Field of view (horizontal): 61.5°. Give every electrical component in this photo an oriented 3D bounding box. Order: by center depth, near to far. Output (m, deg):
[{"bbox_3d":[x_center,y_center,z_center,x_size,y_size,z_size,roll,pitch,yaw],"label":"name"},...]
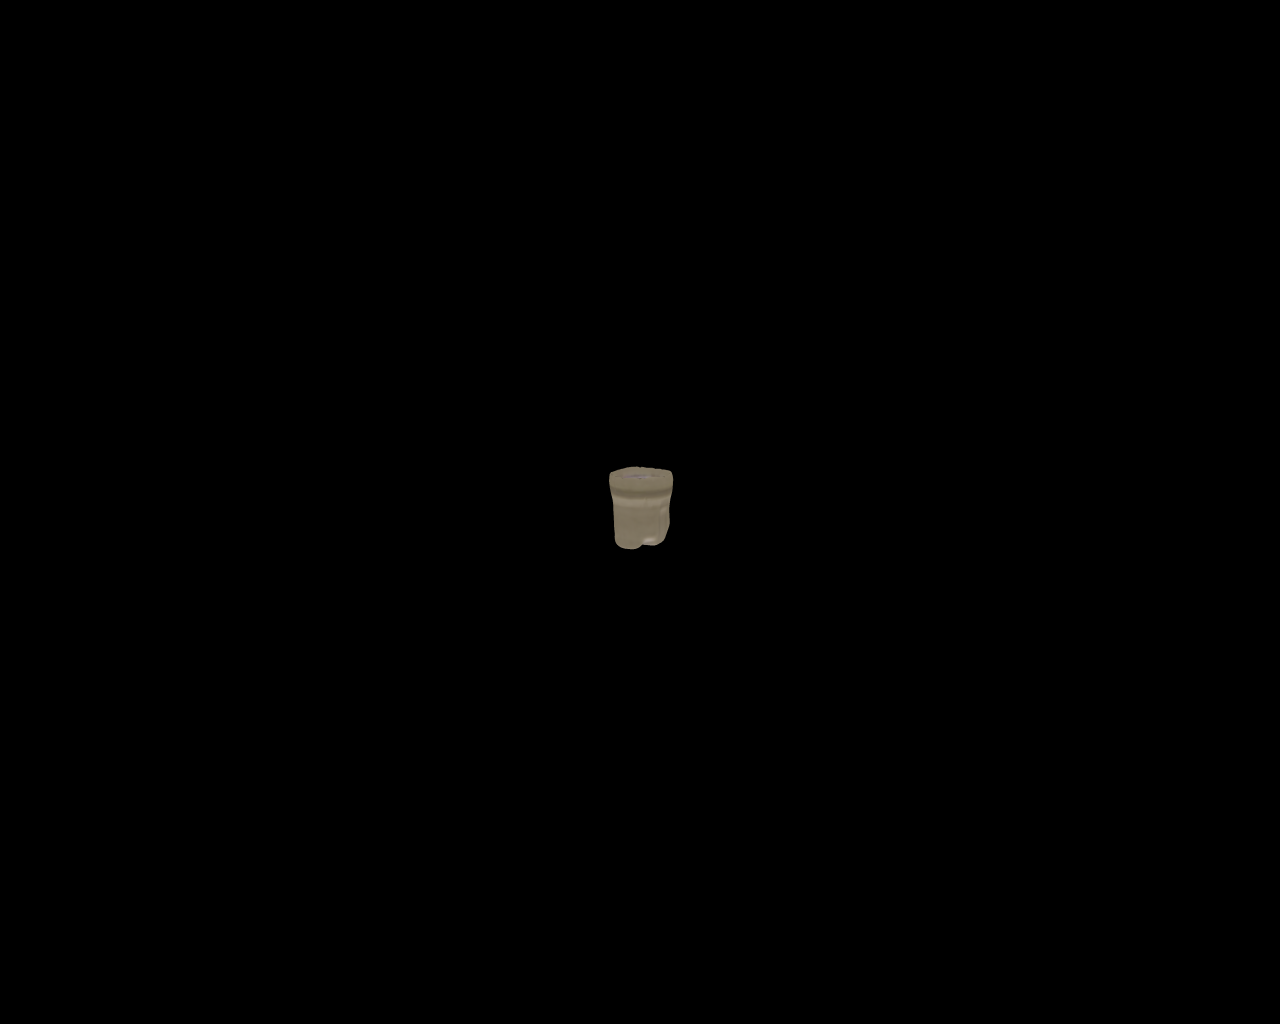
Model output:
[{"bbox_3d":[0.001,-0.003,0.650,0.040,0.046,0.040,0,14,0],"label":"electrical component"}]
